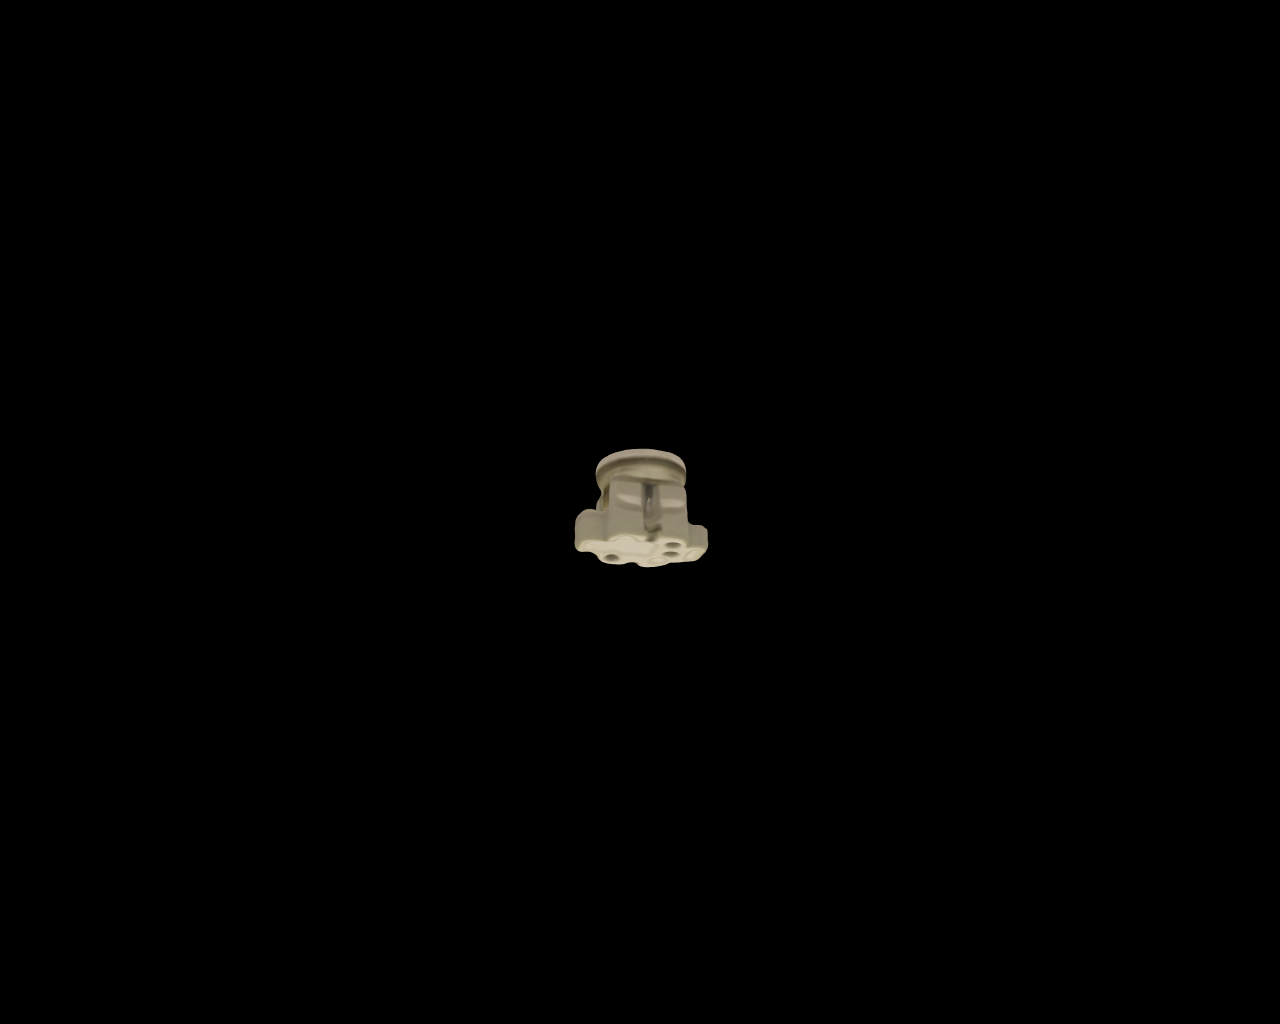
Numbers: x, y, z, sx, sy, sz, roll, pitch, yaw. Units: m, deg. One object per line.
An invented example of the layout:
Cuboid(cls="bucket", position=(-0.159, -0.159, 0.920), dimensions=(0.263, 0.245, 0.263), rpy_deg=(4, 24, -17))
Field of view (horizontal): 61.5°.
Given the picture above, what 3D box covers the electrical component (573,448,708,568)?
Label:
Cuboid(cls="electrical component", position=(0.001, -0.003, 0.650), dimensions=(0.078, 0.057, 0.058), rpy_deg=(6, -24, -14))
